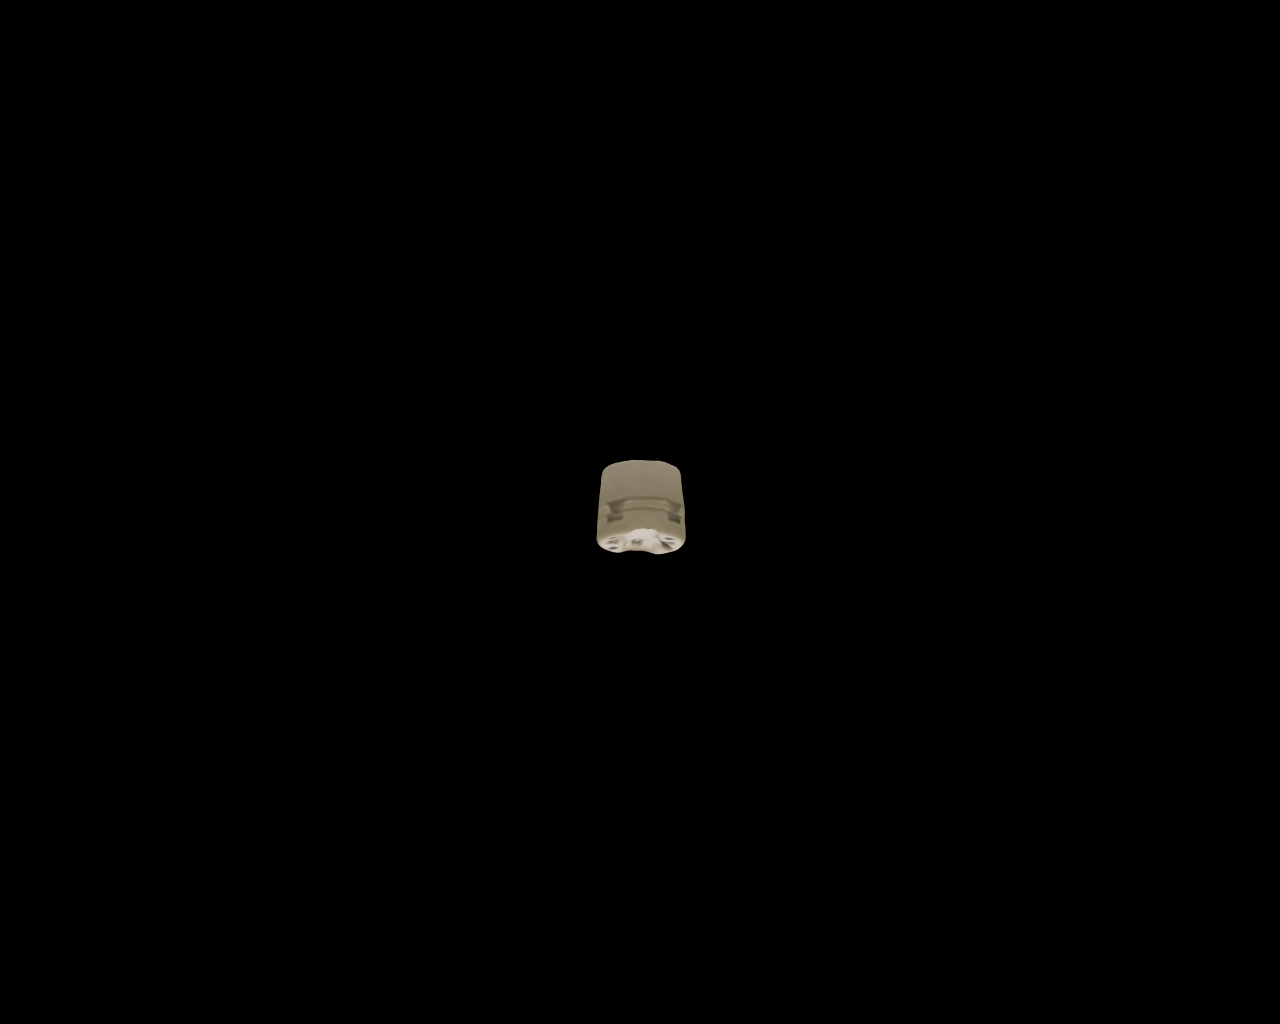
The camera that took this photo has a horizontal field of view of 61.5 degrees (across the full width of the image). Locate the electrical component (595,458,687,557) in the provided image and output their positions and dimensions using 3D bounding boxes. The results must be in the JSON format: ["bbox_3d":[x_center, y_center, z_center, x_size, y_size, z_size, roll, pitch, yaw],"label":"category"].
[{"bbox_3d":[0.001,-0.003,0.650,0.055,0.047,0.055,0,-18,0],"label":"electrical component"}]
